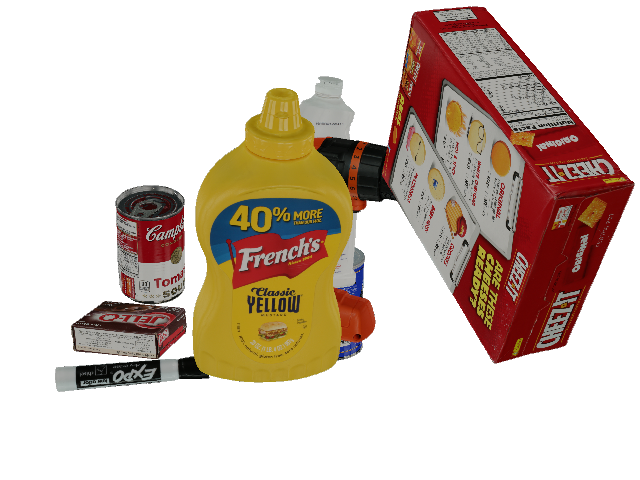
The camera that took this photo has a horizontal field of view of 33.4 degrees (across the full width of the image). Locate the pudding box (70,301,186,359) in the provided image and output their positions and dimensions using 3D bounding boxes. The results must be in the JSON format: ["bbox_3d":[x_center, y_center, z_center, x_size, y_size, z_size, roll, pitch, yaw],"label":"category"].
[{"bbox_3d":[-0.230,0.107,1.291,0.114,0.039,0.090,2,15,15],"label":"pudding box"}]

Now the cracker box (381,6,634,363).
[{"bbox_3d":[0.126,-0.046,0.785,0.072,0.164,0.214,-11,47,-19],"label":"cracker box"}]

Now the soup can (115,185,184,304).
[{"bbox_3d":[-0.171,0.005,1.077,0.068,0.102,0.068,3,30,-2],"label":"soup can"}]

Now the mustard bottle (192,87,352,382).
[{"bbox_3d":[-0.029,-0.003,0.660,0.096,0.192,0.058,0,31,-8],"label":"mustard bottle"}]

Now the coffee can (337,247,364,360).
[{"bbox_3d":[0.011,0.086,1.519,0.103,0.140,0.103,0,20,0],"label":"coffee can"}]

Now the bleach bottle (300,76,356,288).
[{"bbox_3d":[0.005,-0.068,1.267,0.102,0.251,0.068,-4,22,-29],"label":"bleach bottle"}]

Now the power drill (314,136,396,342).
[{"bbox_3d":[0.020,-0.003,0.986,0.185,0.188,0.057,11,22,18],"label":"power drill"}]

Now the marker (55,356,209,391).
[{"bbox_3d":[-0.141,0.101,0.819,0.121,0.020,0.020,-4,0,-5],"label":"marker"}]
